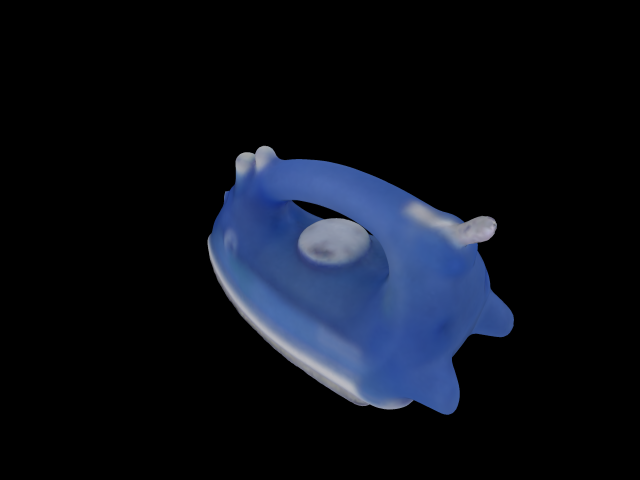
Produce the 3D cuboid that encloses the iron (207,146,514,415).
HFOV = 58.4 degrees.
[{"bbox_3d":[0.004,0.001,0.400,0.257,0.141,0.119,26,45,28],"label":"iron"}]
